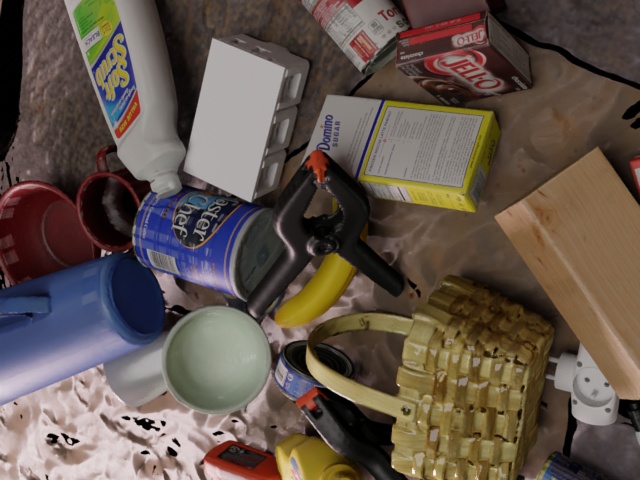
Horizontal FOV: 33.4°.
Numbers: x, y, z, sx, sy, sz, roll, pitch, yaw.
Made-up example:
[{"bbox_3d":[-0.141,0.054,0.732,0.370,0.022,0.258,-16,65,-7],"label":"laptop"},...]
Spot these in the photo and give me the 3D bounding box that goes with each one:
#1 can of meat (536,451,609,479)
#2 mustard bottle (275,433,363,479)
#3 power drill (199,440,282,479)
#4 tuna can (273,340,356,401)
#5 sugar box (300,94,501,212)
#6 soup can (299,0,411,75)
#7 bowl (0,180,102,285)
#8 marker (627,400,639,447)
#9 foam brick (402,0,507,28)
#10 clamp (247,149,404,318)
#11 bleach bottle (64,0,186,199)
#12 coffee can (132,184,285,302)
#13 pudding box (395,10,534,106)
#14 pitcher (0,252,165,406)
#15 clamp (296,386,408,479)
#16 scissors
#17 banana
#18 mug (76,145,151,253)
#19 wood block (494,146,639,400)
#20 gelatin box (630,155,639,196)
[{"bbox_3d":[0.252,0.274,1.073,0.084,0.057,0.102,27,116,21],"label":"can of meat"},{"bbox_3d":[0.005,0.254,1.135,0.096,0.058,0.192,59,165,1],"label":"mustard bottle"},{"bbox_3d":[-0.079,0.346,1.274,0.185,0.057,0.188,15,112,24],"label":"power drill"},{"bbox_3d":[-0.005,0.144,1.154,0.086,0.086,0.034,26,114,19],"label":"tuna can"},{"bbox_3d":[0.077,-0.086,1.038,0.176,0.048,0.093,10,68,28],"label":"sugar box"},{"bbox_3d":[0.035,-0.218,1.030,0.102,0.068,0.069,50,121,5],"label":"soup can"},{"bbox_3d":[-0.320,0.000,1.298,0.162,0.055,0.162,9,110,26],"label":"bowl"},{"bbox_3d":[0.324,0.213,1.037,0.020,0.020,0.121,-17,97,31],"label":"marker"},{"bbox_3d":[0.124,-0.220,0.990,0.078,0.052,0.051,-23,94,31],"label":"foam brick"},{"bbox_3d":[-0.007,0.001,1.049,0.164,0.036,0.210,-14,136,0],"label":"clamp"},{"bbox_3d":[-0.194,-0.168,1.138,0.103,0.067,0.251,-27,78,35],"label":"bleach bottle"},{"bbox_3d":[-0.117,0.000,1.152,0.140,0.102,0.103,16,113,30],"label":"coffee can"},{"bbox_3d":[0.132,-0.163,0.968,0.090,0.113,0.039,-7,75,30],"label":"pudding box"},{"bbox_3d":[-0.305,0.096,1.206,0.243,0.149,0.145,-20,109,27],"label":"pitcher"},{"bbox_3d":[0.045,0.210,1.087,0.039,0.171,0.120,-46,36,13],"label":"clamp"},{"bbox_3d":[-0.095,0.098,1.230,0.096,0.016,0.202,31,117,19],"label":"scissors"},{"bbox_3d":[0.008,0.025,1.142,0.070,0.037,0.198,37,119,31],"label":"banana"},{"bbox_3d":[-0.220,-0.052,1.211,0.093,0.081,0.117,-17,97,31],"label":"mug"},{"bbox_3d":[0.259,0.033,0.956,0.090,0.090,0.206,-34,87,-10],"label":"wood block"},{"bbox_3d":[0.325,-0.040,0.950,0.073,0.030,0.089,-15,98,30],"label":"gelatin box"}]
